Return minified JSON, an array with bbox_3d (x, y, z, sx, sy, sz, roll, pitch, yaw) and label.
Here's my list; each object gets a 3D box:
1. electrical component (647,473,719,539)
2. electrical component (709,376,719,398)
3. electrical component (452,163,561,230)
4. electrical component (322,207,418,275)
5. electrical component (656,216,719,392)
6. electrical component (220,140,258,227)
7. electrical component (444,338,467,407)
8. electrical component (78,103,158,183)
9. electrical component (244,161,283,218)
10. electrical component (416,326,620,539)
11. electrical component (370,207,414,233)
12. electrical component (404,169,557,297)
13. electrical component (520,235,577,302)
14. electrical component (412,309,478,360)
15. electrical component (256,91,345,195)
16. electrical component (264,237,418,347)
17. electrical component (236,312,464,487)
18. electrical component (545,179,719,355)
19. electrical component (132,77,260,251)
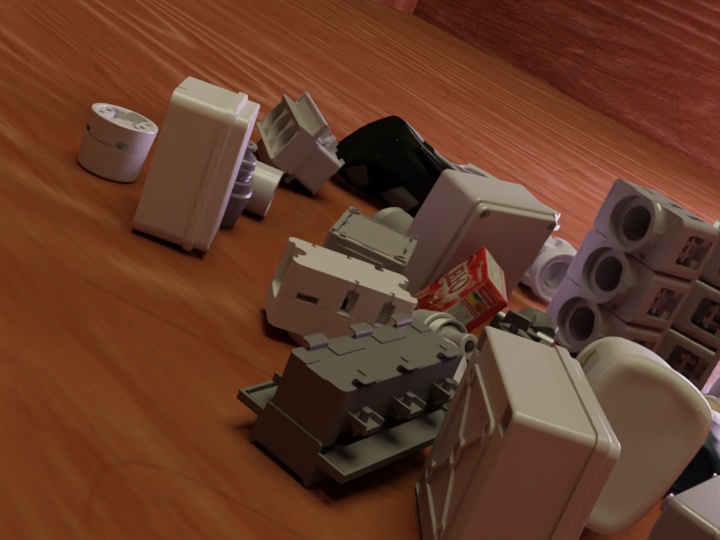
[{"bbox_3d":[0.202,0.161,0.607,0.061,0.061,0.096,35,21,31],"label":"electrical component"},{"bbox_3d":[0.383,0.112,0.981,0.108,0.060,0.108,22,18,-7],"label":"electrical component"},{"bbox_3d":[0.146,-0.062,1.173,0.121,0.063,0.079,33,20,25],"label":"electrical component"},{"bbox_3d":[0.000,0.000,0.812,0.062,0.061,0.096,25,18,2],"label":"electrical component"},{"bbox_3d":[0.319,0.032,0.981,0.062,0.150,0.089,30,18,16],"label":"electrical component"},{"bbox_3d":[-0.105,-0.070,0.864,0.040,0.078,0.040,25,31,-16],"label":"electrical component"},{"bbox_3d":[0.047,0.073,0.691,0.045,0.045,0.055,23,18,-3],"label":"electrical component"},{"bbox_3d":[-0.199,-0.103,0.875,0.055,0.047,0.055,22,18,-7],"label":"electrical component"},{"bbox_3d":[-0.112,-0.081,0.930,0.081,0.043,0.043,23,18,-3],"label":"electrical component"},{"bbox_3d":[0.074,0.100,0.544,0.056,0.108,0.108,19,18,-8],"label":"electrical component"},{"bbox_3d":[0.035,-0.030,0.972,0.043,0.043,0.081,11,21,-35],"label":"electrical component"},{"bbox_3d":[0.094,-0.022,0.909,0.109,0.108,0.056,6,33,-44],"label":"electrical component"},{"bbox_3d":[0.190,-0.001,1.068,0.078,0.058,0.057,19,16,-17],"label":"electrical component"},{"bbox_3d":[0.055,0.050,0.744,0.043,0.043,0.062,10,-4,-37],"label":"electrical component"},{"bbox_3d":[-0.062,-0.127,1.090,0.063,0.078,0.121,41,10,-25],"label":"electrical component"},{"bbox_3d":[-0.016,0.024,0.733,0.089,0.055,0.050,19,18,-16],"label":"electrical component"},{"bbox_3d":[0.004,0.068,0.602,0.079,0.063,0.121,35,25,28],"label":"electrical component"},{"bbox_3d":[0.233,0.007,0.942,0.062,0.150,0.089,12,21,-35],"label":"electrical component"},{"bbox_3d":[-0.121,-0.078,0.799,0.057,0.113,0.078,19,18,-5],"label":"electrical component"}]
